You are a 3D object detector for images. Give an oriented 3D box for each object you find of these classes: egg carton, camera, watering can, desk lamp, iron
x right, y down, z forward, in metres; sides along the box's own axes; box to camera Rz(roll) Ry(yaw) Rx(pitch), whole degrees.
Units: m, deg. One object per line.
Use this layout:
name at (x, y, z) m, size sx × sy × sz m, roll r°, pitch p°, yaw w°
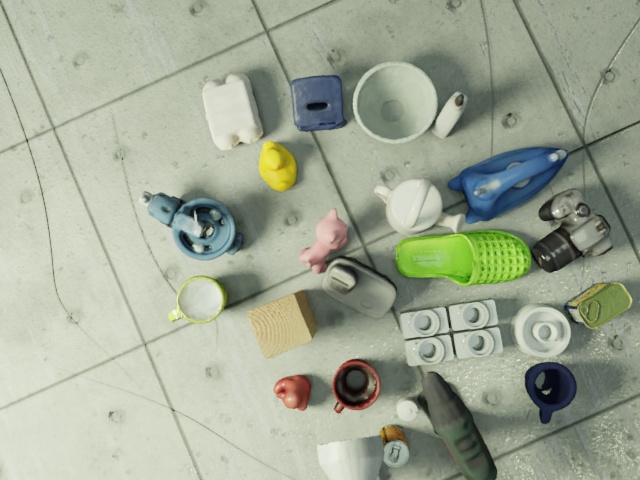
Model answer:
egg carton at (-0.181, -0.262, 1.175) m, size 0.107 × 0.069 × 0.150 m, roll -16°, pitch 87°, yaw 1°
camera at (0.481, -0.010, 1.123) m, size 0.137 × 0.101 × 0.143 m, roll -35°, pitch 86°, yaw 0°
watering can at (0.189, -0.065, 1.089) m, size 0.172 × 0.194 × 0.101 m, roll 2°, pitch 87°, yaw 2°
desk lamp at (0.068, 0.443, 1.058) m, size 0.118 × 0.213 × 0.203 m, roll -10°, pitch 87°, yaw 2°
iron at (0.389, -0.130, 1.112) m, size 0.258 × 0.141 × 0.119 m, roll -26°, pitch 86°, yaw 1°

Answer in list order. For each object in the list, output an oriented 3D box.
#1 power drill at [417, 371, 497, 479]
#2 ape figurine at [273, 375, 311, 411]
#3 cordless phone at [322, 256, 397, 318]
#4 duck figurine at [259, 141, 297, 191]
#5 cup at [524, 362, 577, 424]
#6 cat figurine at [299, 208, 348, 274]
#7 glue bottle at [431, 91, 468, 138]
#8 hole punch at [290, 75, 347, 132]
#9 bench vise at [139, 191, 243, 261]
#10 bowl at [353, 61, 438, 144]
power drill at (0.240, 0.332, 1.060) m, size 0.075 × 0.208 × 0.229 m, roll -30°, pitch 86°, yaw 1°
ape figurine at (-0.053, 0.307, 1.130) m, size 0.076 × 0.092 × 0.078 m, roll -35°, pitch 86°, yaw 0°
cordless phone at (0.076, 0.090, 1.090) m, size 0.147 × 0.185 × 0.094 m, roll 25°, pitch 88°, yaw 3°
duck figurine at (-0.088, -0.153, 1.158) m, size 0.077 × 0.086 × 0.104 m, roll -20°, pitch 86°, yaw 1°
cup at (0.434, 0.290, 1.112) m, size 0.091 × 0.095 × 0.118 m, roll 10°, pitch 87°, yaw 3°
cat figurine at (0.010, 0.004, 1.130) m, size 0.067 × 0.118 × 0.128 m, roll 35°, pitch 89°, yaw 4°
glue bottle at (0.257, -0.252, 1.107) m, size 0.037 × 0.173 × 0.078 m, roll 29°, pitch 88°, yaw 4°
hole punch at (-0.002, -0.275, 1.158) m, size 0.108 × 0.091 × 0.101 m, roll -5°, pitch 87°, yaw 2°
bench vise at (-0.260, -0.027, 1.090) m, size 0.207 × 0.220 × 0.121 m, roll 9°, pitch 87°, yaw 3°
bowl at (0.151, -0.271, 1.161) m, size 0.167 × 0.075 × 0.167 m, roll 0°, pitch 87°, yaw 2°
